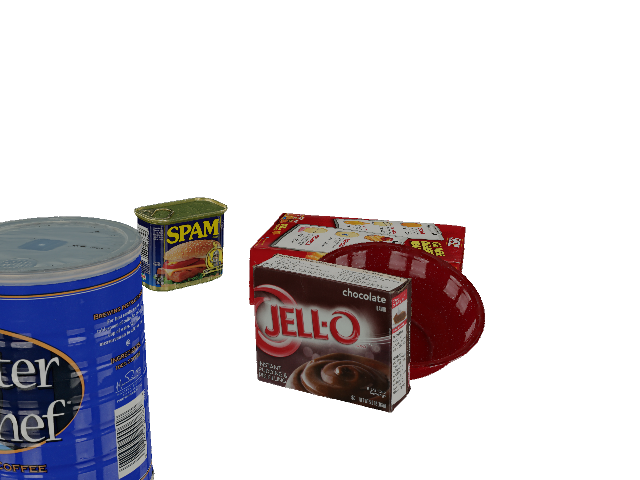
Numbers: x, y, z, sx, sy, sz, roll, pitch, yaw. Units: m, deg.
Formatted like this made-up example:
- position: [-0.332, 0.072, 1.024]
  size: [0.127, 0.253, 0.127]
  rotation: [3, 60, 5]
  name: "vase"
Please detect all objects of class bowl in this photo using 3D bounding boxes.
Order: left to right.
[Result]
- position: [0.061, 0.072, 0.942]
  size: [0.162, 0.055, 0.162]
  rotation: [5, 39, -4]
  name: "bowl"

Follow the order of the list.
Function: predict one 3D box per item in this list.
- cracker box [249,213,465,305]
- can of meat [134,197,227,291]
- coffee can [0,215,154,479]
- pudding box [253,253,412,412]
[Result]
- position: [0.044, 0.027, 1.146]
  size: [0.214, 0.072, 0.164]
  rotation: [5, 15, 9]
  name: "cracker box"
- position: [-0.155, 0.004, 1.185]
  size: [0.101, 0.084, 0.058]
  rotation: [-12, 23, -39]
  name: "can of meat"
- position: [-0.143, 0.067, 0.570]
  size: [0.103, 0.140, 0.103]
  rotation: [0, 16, 0]
  name: "coffee can"
- position: [0.008, 0.063, 0.751]
  size: [0.114, 0.090, 0.039]
  rotation: [9, 22, 27]
  name: "pudding box"
